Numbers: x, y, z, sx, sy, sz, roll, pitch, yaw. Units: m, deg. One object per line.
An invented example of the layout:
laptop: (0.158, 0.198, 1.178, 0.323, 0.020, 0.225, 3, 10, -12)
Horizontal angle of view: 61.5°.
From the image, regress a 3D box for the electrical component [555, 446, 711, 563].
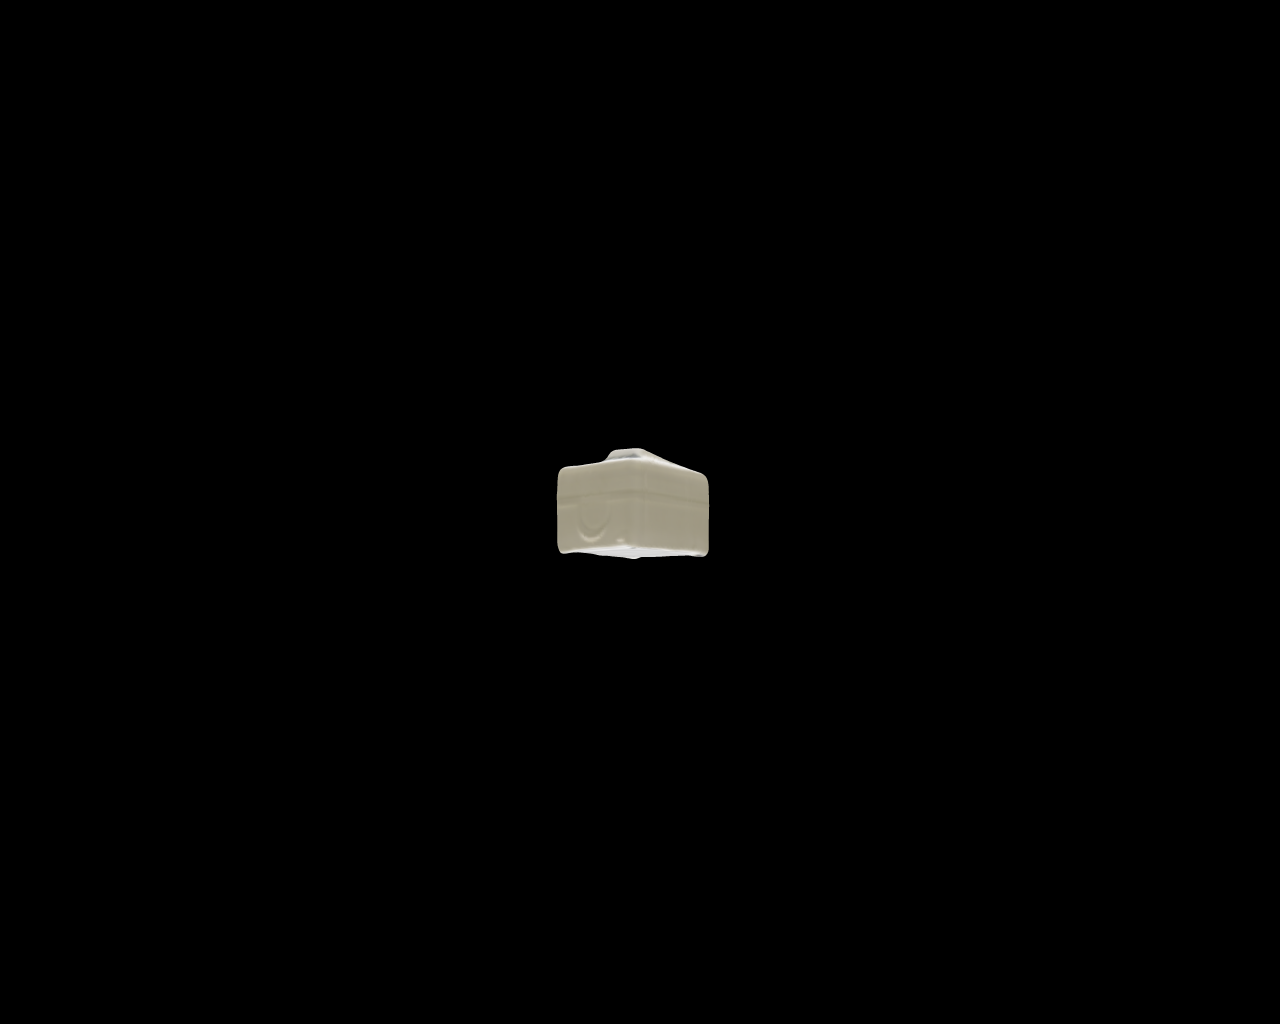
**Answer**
electrical component: (0.001, -0.003, 0.650, 0.061, 0.061, 0.096, -5, -8, 35)
